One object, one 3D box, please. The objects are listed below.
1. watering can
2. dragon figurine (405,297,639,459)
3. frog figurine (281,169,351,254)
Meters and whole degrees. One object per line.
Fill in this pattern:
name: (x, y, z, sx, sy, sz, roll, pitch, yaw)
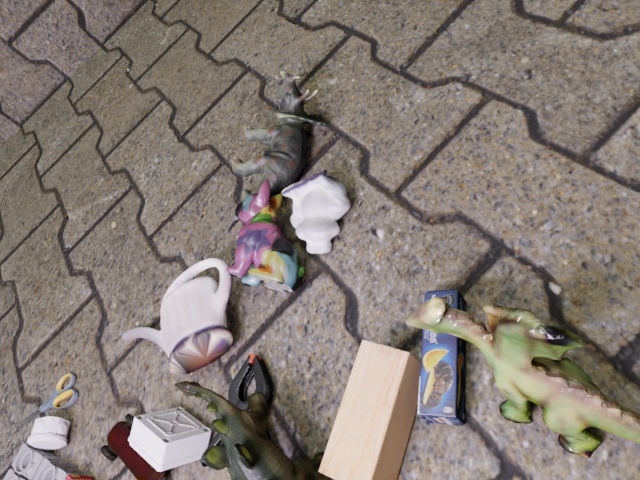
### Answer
watering can: (-0.302, 0.189, 1.108, 0.344, 0.103, 0.229, -40, 48, 17)
dragon figurine: (0.295, 0.170, 0.653, 0.412, 0.238, 0.124, 18, 68, 41)
frog figurine: (0.003, -0.055, 1.087, 0.137, 0.123, 0.160, -21, 88, 10)
